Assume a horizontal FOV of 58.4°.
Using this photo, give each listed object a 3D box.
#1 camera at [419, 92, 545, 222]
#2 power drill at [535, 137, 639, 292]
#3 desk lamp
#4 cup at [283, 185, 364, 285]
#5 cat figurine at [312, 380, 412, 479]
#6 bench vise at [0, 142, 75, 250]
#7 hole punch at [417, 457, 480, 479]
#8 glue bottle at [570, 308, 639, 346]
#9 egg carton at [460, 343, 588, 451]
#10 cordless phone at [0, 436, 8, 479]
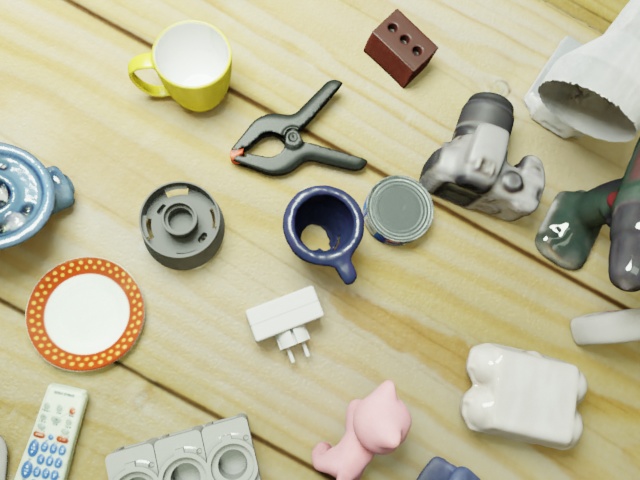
[{"bbox_3d":[0.216,-0.112,0.720,0.143,0.100,0.137,21,77,-3],"label":"camera"},{"bbox_3d":[0.341,-0.029,0.664,0.075,0.208,0.230,30,77,0],"label":"power drill"},{"bbox_3d":[0.338,-0.204,0.696,0.118,0.213,0.203,34,77,1],"label":"desk lamp"},{"bbox_3d":[0.006,0.002,0.672,0.092,0.095,0.118,-26,83,-12],"label":"cup"},{"bbox_3d":[0.052,0.217,0.623,0.067,0.117,0.128,37,77,1],"label":"cat figurine"},{"bbox_3d":[-0.361,-0.023,0.565,0.121,0.219,0.207,40,77,2],"label":"bench vise"},{"bbox_3d":[0.152,0.309,0.632,0.101,0.091,0.109,37,77,1],"label":"hole punch"},{"bbox_3d":[0.367,0.096,0.660,0.078,0.173,0.037,-13,80,-9],"label":"glue bottle"},{"bbox_3d":[0.241,0.184,0.680,0.150,0.069,0.107,13,77,-5],"label":"egg carton"},{"bbox_3d":[-0.372,0.257,0.525,0.094,0.185,0.147,2,78,-7],"label":"cordless phone"}]
